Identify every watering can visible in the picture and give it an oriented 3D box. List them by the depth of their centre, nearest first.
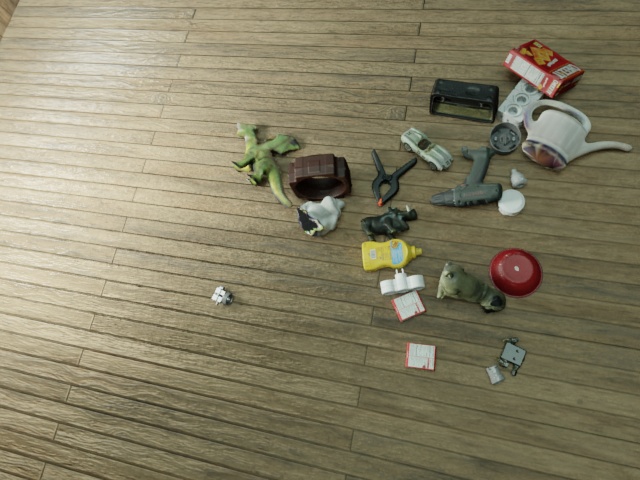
[{"bbox_3d":[0.810,-0.320,1.673,0.350,0.103,0.226,34,82,13],"label":"watering can"}]

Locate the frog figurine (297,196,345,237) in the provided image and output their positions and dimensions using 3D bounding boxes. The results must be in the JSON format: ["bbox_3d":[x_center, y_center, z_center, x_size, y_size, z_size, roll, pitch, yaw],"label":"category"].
[{"bbox_3d":[0.005,-0.090,1.783,0.138,0.120,0.162,27,43,28],"label":"frog figurine"}]

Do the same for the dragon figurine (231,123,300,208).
[{"bbox_3d":[-0.178,-0.301,1.892,0.414,0.120,0.245,38,75,21],"label":"dragon figurine"}]
